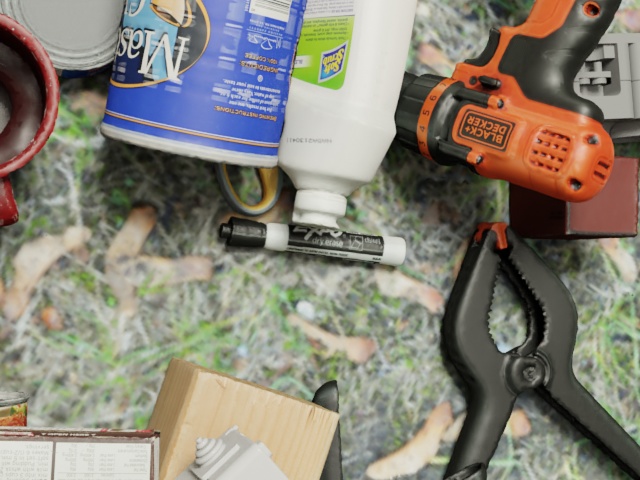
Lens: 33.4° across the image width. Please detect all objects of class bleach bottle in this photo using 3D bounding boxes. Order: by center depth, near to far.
[{"bbox_3d":[0.010,-0.132,0.646,0.067,0.103,0.251,11,86,-44],"label":"bleach bottle"}]

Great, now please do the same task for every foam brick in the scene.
[{"bbox_3d":[0.165,-0.027,0.701,0.051,0.078,0.053,1,90,-17],"label":"foam brick"}]

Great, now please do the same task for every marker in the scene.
[{"bbox_3d":[-0.004,0.001,0.681,0.121,0.020,0.020,7,86,-16],"label":"marker"}]

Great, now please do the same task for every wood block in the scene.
[{"bbox_3d":[-0.072,0.182,0.619,0.090,0.090,0.206,21,83,-16],"label":"wood block"}]

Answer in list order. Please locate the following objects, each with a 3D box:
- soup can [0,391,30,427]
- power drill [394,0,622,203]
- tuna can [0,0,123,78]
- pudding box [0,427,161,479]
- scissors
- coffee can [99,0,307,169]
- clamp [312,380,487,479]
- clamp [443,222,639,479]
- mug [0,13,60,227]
[{"bbox_3d":[-0.198,0.137,0.595,0.068,0.069,0.102,2,88,-16],"label":"soup can"},{"bbox_3d":[0.112,-0.130,0.636,0.057,0.185,0.188,10,102,-55],"label":"power drill"},{"bbox_3d":[-0.148,-0.141,0.636,0.086,0.034,0.086,1,88,-16],"label":"tuna can"},{"bbox_3d":[-0.129,0.153,0.545,0.090,0.039,0.113,2,87,-6],"label":"pudding box"},{"bbox_3d":[-0.029,-0.115,0.680,0.096,0.016,0.202,1,88,-18],"label":"scissors"},{"bbox_3d":[-0.061,-0.119,0.601,0.102,0.103,0.140,9,98,-16],"label":"coffee can"},{"bbox_3d":[0.027,0.186,0.667,0.120,0.039,0.171,21,89,6],"label":"clamp"},{"bbox_3d":[0.125,0.094,0.706,0.164,0.036,0.210,-19,95,-15],"label":"clamp"},{"bbox_3d":[-0.191,-0.064,0.596,0.093,0.082,0.117,-20,94,-16],"label":"mug"}]
